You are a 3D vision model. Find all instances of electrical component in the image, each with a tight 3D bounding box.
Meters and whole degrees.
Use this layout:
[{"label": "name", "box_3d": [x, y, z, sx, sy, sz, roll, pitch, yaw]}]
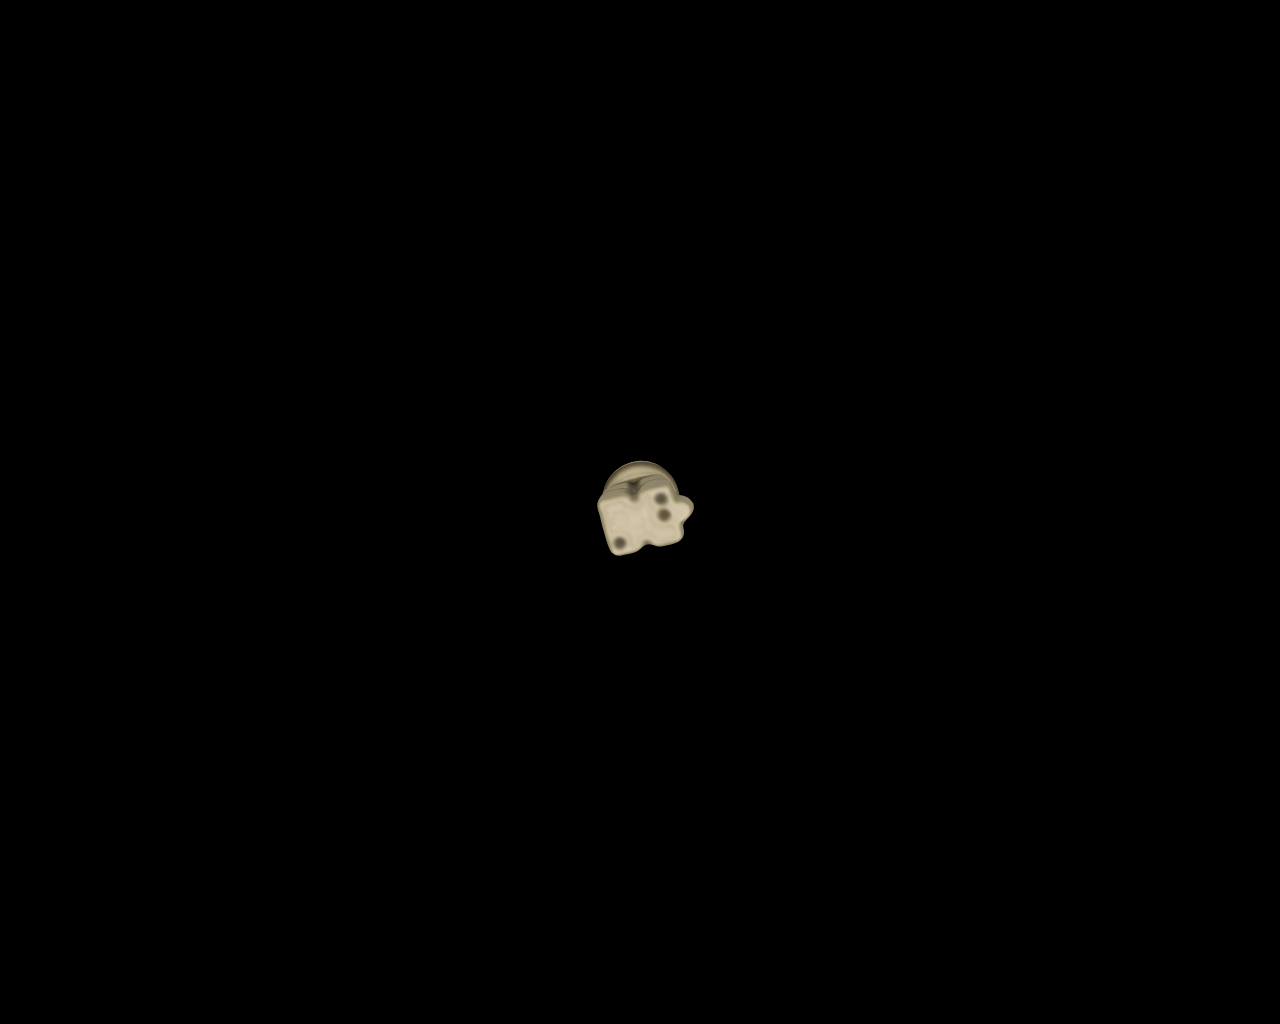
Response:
[{"label": "electrical component", "box_3d": [0.001, -0.003, 0.650, 0.066, 0.048, 0.055, -13, 16, 4]}]
